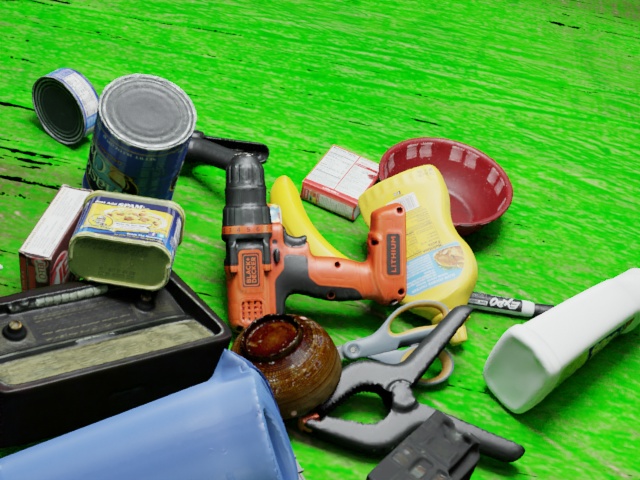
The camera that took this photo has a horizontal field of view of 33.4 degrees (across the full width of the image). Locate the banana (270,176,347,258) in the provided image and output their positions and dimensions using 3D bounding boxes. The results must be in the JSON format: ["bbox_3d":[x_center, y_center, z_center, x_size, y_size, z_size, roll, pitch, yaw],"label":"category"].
[{"bbox_3d":[-0.011,-0.005,1.194,0.069,0.037,0.198,-1,41,-48],"label":"banana"}]

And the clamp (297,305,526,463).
[{"bbox_3d":[0.080,0.145,1.030,0.210,0.036,0.164,-5,60,-8],"label":"clamp"}]

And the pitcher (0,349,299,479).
[{"bbox_3d":[-0.136,0.204,0.832,0.243,0.145,0.149,-18,40,2],"label":"pitcher"}]

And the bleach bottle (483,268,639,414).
[{"bbox_3d":[0.282,0.086,1.111,0.250,0.103,0.068,-26,64,-34],"label":"bleach bottle"}]

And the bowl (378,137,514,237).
[{"bbox_3d":[0.143,-0.053,1.263,0.162,0.055,0.162,7,43,-6],"label":"bowl"}]

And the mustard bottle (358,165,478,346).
[{"bbox_3d":[0.115,0.022,1.144,0.096,0.058,0.192,-23,72,11],"label":"mustard bottle"}]

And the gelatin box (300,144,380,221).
[{"bbox_3d":[0.028,-0.069,1.274,0.073,0.030,0.089,24,43,14],"label":"gelatin box"}]

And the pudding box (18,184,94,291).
[{"bbox_3d":[-0.263,0.013,1.072,0.039,0.090,0.113,14,42,2],"label":"pudding box"}]

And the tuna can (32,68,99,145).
[{"bbox_3d":[-0.296,-0.158,1.251,0.086,0.086,0.033,31,44,20],"label":"tuna can"}]

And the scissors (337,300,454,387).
[{"bbox_3d":[0.048,0.126,1.073,0.201,0.016,0.096,-24,79,-11],"label":"scissors"}]

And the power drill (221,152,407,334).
[{"bbox_3d":[-0.007,0.001,1.091,0.187,0.184,0.057,-2,2,-7],"label":"power drill"}]

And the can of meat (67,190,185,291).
[{"bbox_3d":[-0.185,0.001,1.022,0.102,0.057,0.084,9,29,-4],"label":"can of meat"}]

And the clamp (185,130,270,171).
[{"bbox_3d":[-0.142,-0.111,1.261,0.171,0.039,0.120,17,9,14],"label":"clamp"}]

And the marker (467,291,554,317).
[{"bbox_3d":[0.202,0.072,1.171,0.121,0.020,0.020,10,42,-3],"label":"marker"}]

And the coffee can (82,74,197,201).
[{"bbox_3d":[-0.197,-0.094,1.150,0.102,0.140,0.103,10,54,-14],"label":"coffee can"}]
